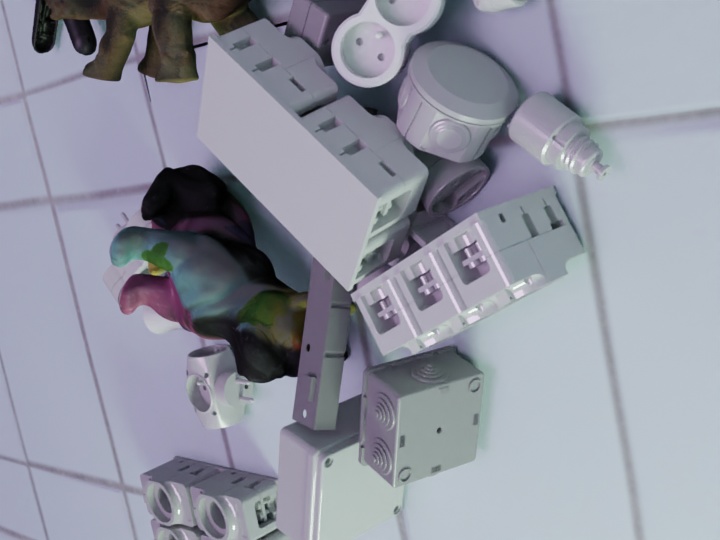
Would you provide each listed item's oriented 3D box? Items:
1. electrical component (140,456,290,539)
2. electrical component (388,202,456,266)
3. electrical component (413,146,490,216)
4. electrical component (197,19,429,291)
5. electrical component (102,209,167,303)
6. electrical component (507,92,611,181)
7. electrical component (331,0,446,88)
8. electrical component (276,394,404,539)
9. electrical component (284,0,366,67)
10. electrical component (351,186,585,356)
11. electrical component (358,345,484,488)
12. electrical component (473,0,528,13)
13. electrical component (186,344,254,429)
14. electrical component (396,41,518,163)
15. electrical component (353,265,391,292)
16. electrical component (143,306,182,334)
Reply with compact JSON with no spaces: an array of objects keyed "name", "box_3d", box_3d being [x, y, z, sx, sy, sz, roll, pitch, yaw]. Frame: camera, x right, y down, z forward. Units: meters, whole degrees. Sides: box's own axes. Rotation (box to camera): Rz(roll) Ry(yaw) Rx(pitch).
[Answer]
[{"name":"electrical component","box_3d":[-0.158,0.272,1.157,0.186,0.060,0.105,0,105,46]},{"name":"electrical component","box_3d":[0.034,-0.041,0.852,0.081,0.042,0.063,45,136,26]},{"name":"electrical component","box_3d":[0.061,-0.075,0.802,0.047,0.055,0.055,56,136,21]},{"name":"electrical component","box_3d":[-0.038,-0.090,0.810,0.186,0.060,0.105,45,145,20]},{"name":"electrical component","box_3d":[-0.234,-0.027,1.129,0.073,0.052,0.138,53,135,18]},{"name":"electrical component","box_3d":[0.137,-0.087,0.728,0.078,0.040,0.040,43,132,26]},{"name":"electrical component","box_3d":[0.035,-0.195,0.772,0.052,0.073,0.138,36,106,0]},{"name":"electrical component","box_3d":[-0.015,0.175,0.936,0.056,0.109,0.108,27,123,40]},{"name":"electrical component","box_3d":[-0.008,-0.178,0.826,0.077,0.066,0.047,41,131,27]},{"name":"electrical component","box_3d":[0.079,0.007,0.787,0.150,0.089,0.061,-34,80,47]},{"name":"electrical component","box_3d":[0.050,0.117,0.854,0.048,0.100,0.099,33,128,50]},{"name":"electrical component","box_3d":[0.105,-0.194,0.724,0.061,0.035,0.035,-1,104,44]},{"name":"electrical component","box_3d":[-0.135,0.119,1.087,0.079,0.044,0.077,1,105,45]},{"name":"electrical component","box_3d":[0.067,-0.119,0.760,0.080,0.080,0.051,50,140,21]},{"name":"electrical component","box_3d":[0.000,0.000,0.904,0.065,0.044,0.044,47,133,30]},{"name":"electrical component","box_3d":[-0.189,0.045,1.118,0.065,0.044,0.044,-3,103,42]}]
